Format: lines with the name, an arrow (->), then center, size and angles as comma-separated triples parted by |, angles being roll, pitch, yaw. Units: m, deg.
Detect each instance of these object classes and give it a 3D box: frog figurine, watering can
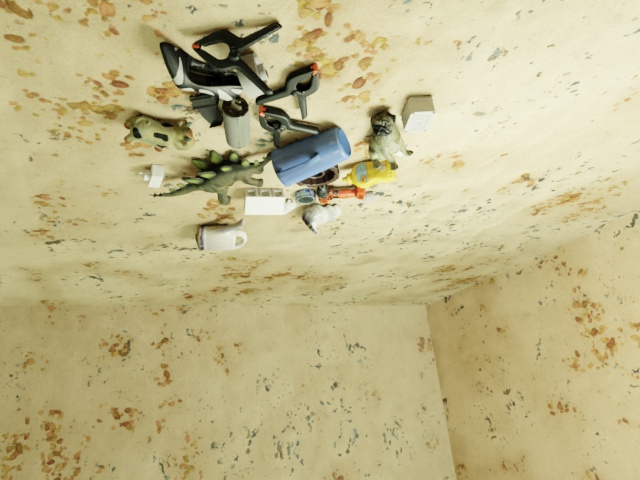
frog figurine -> 0.007, -0.110, 2.179 | 0.160, 0.124, 0.135 | -43, 146, -4
watering can -> -0.428, -0.023, 2.236 | 0.224, 0.106, 0.341 | -1, 159, -12
